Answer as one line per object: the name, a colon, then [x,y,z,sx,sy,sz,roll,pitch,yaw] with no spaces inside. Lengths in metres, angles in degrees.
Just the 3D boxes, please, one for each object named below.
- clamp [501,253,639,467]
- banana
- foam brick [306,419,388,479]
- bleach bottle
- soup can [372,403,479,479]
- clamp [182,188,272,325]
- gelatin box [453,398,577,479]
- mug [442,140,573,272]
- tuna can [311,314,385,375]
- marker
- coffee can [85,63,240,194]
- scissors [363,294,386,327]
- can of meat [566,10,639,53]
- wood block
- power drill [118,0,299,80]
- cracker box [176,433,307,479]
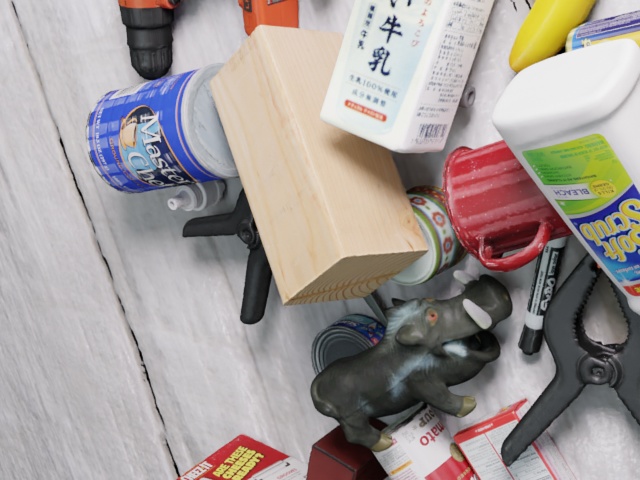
clamp: [0.211,0.102,0.833,0.165,0.036,0.210,-3,105,27]
banana: [0.172,-0.205,0.736,0.070,0.037,0.198,33,129,47]
foam brick: [0.032,0.208,1.013,0.051,0.078,0.053,26,123,29]
bleach bottle: [0.221,-0.014,0.716,0.103,0.068,0.250,-8,130,50]
soup can: [0.099,0.207,0.964,0.102,0.068,0.069,54,133,6]
clamp: [-0.054,0.003,0.990,0.172,0.039,0.120,-34,89,44]
gelatin box: [0.170,0.191,0.925,0.073,0.030,0.089,-35,87,41]
mug: [0.147,-0.027,0.788,0.082,0.117,0.093,-17,131,37]
tuna can: [0.035,0.113,0.995,0.086,0.033,0.086,18,121,32]
marker: [0.178,0.041,0.855,0.020,0.020,0.121,24,123,29]
coffee can: [-0.132,-0.100,0.984,0.141,0.102,0.103,-6,106,41]
scissors: [-0.007,0.001,0.989,0.096,0.016,0.202,-18,98,44]
can of meat: [0.223,-0.107,0.724,0.084,0.057,0.102,-6,106,42]
wood block: [-0.005,-0.061,0.862,0.090,0.090,0.206,-40,63,44]
power drill: [-0.107,-0.220,0.939,0.188,0.057,0.184,15,122,33]
cracker box: [-0.048,0.292,1.058,0.214,0.163,0.072,18,118,32]
